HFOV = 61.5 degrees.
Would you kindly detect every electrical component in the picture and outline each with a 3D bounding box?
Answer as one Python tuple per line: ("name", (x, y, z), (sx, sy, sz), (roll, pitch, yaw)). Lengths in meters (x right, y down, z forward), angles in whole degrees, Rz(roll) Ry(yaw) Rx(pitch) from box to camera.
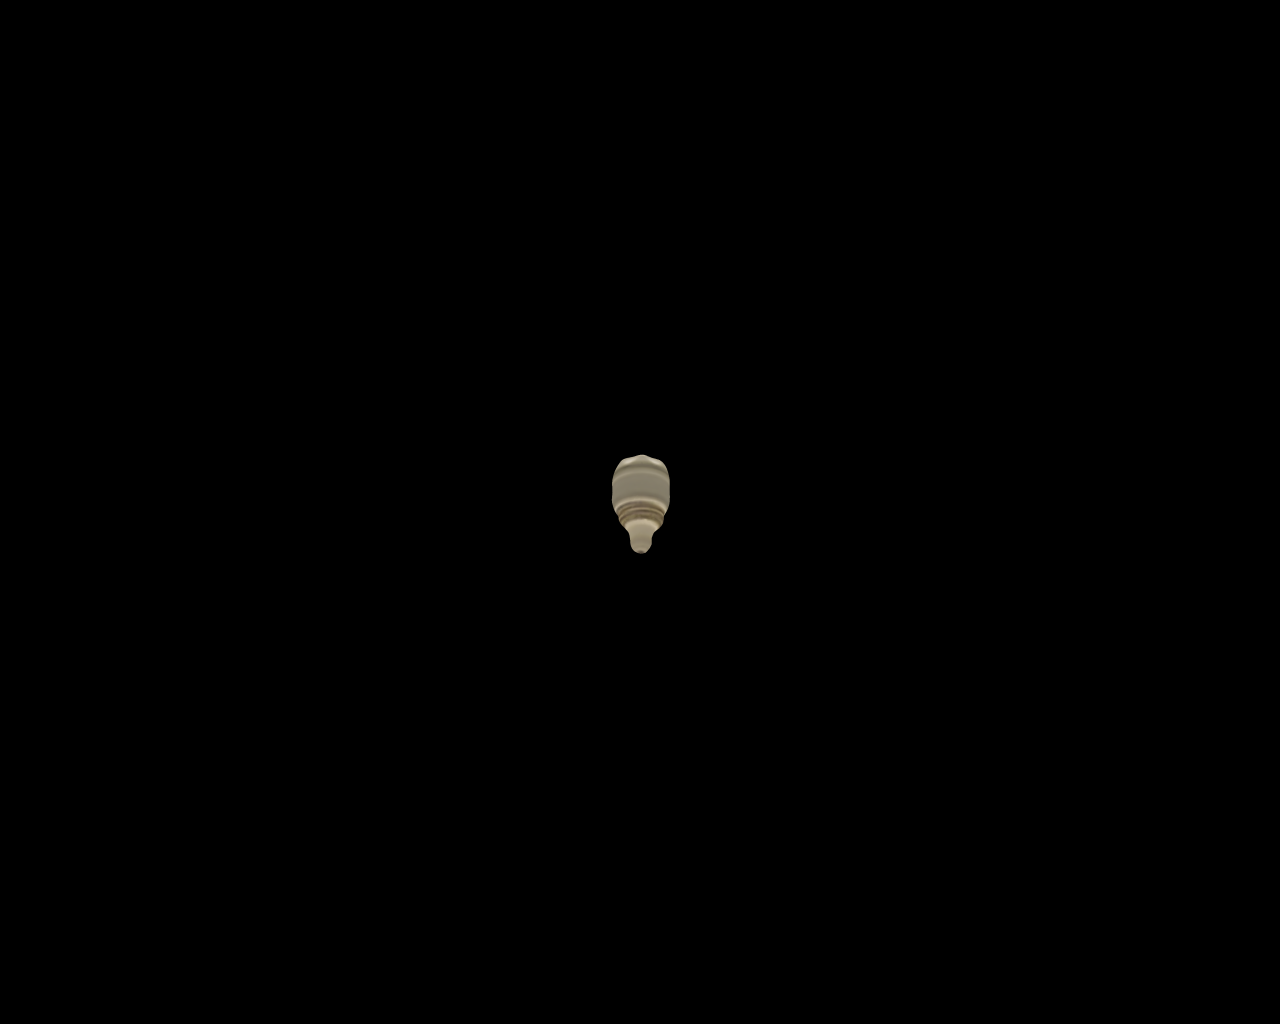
("electrical component", (0.001, -0.003, 0.650), (0.035, 0.061, 0.035), (0, -28, 0))
